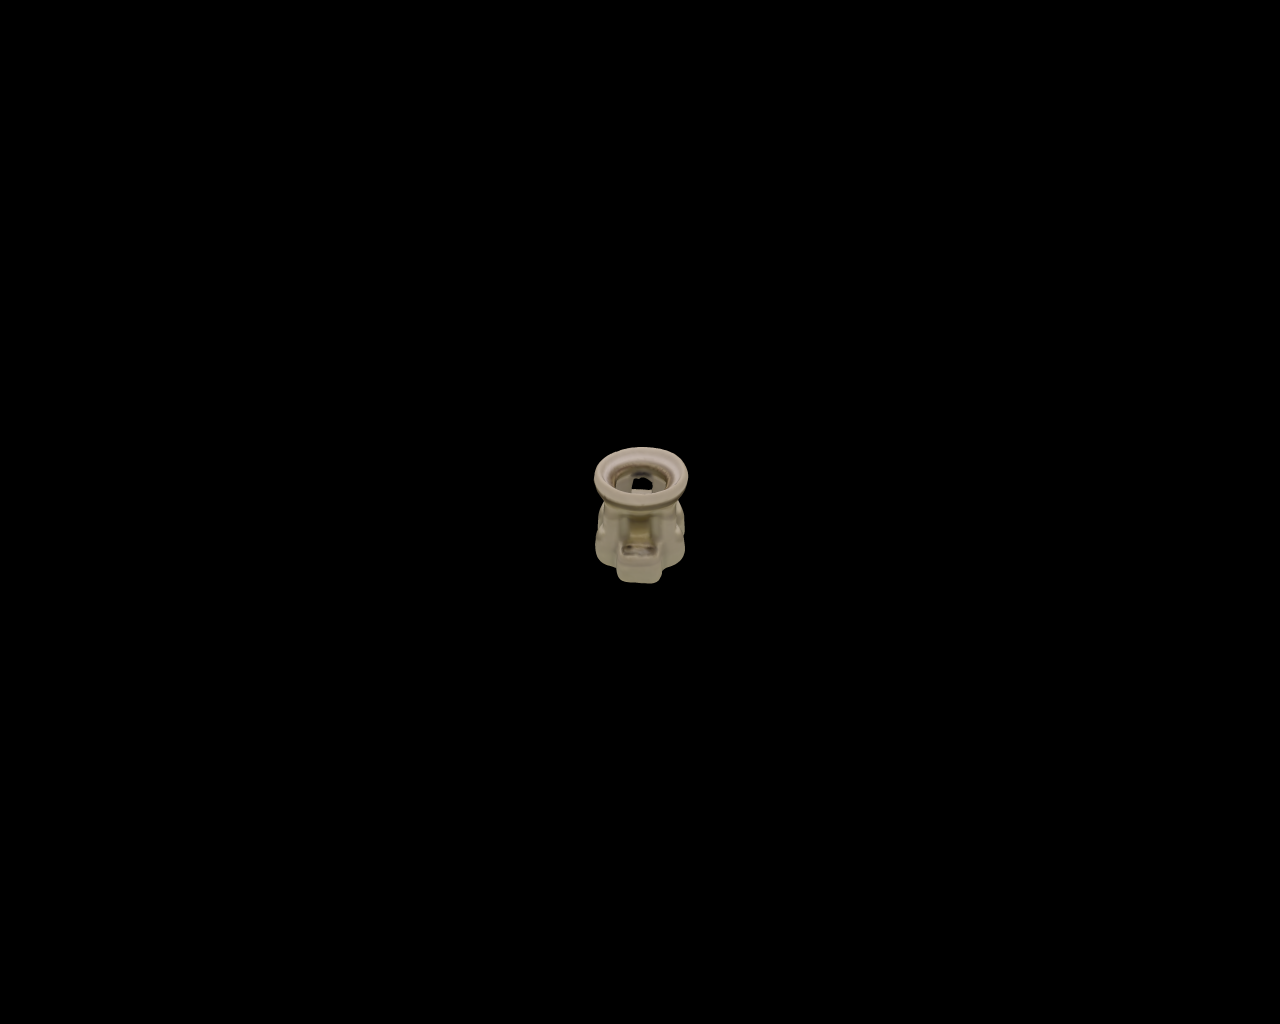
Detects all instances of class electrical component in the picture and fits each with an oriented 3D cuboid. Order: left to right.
[{"bbox_3d":[0.001,-0.003,0.650,0.058,0.056,0.078,1,35,2],"label":"electrical component"}]
